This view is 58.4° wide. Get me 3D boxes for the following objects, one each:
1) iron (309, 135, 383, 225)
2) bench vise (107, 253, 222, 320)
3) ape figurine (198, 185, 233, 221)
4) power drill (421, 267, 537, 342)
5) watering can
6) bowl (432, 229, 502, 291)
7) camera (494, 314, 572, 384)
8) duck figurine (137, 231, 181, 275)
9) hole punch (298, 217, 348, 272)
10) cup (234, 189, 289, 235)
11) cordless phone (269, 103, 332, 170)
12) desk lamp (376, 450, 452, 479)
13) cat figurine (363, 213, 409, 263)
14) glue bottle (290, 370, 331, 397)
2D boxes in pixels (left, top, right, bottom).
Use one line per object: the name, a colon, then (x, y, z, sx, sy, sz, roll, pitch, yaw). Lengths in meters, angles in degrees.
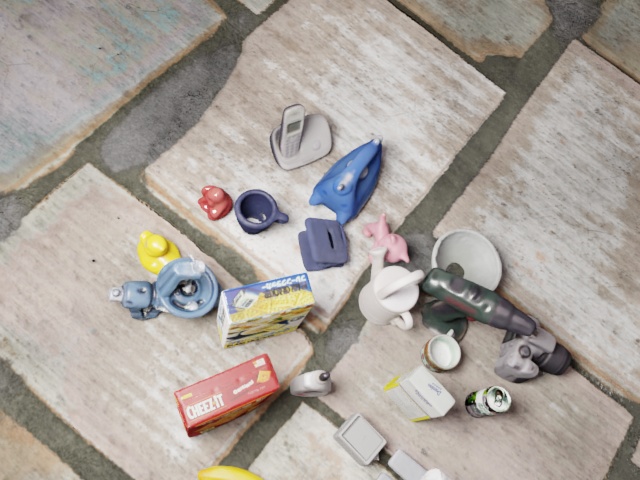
iron: (0.087, -0.165, 1.303, 0.118, 0.141, 0.259, 35, 65, 2)
bench vise: (-0.281, 0.097, 1.066, 0.208, 0.219, 0.121, -21, 75, -20)
ape figurine: (-0.223, -0.086, 1.224, 0.076, 0.092, 0.078, 5, 67, -11)
power drill: (0.304, 0.148, 1.191, 0.229, 0.208, 0.076, 31, 65, 0)
watering can: (0.147, 0.099, 1.181, 0.173, 0.194, 0.101, 45, 66, 7)
bowl: (0.321, 0.063, 1.303, 0.167, 0.074, 0.167, 5, 67, -11)
camera: (0.474, 0.251, 1.250, 0.137, 0.100, 0.143, 30, 65, 0)
duck figurine: (-0.325, 0.023, 1.159, 0.104, 0.086, 0.078, 42, 66, 6)
hole punch: (0.011, 0.004, 1.244, 0.101, 0.091, 0.108, -8, 70, -16)
cup: (-0.128, -0.047, 1.229, 0.118, 0.095, 0.092, 15, 66, -7)
cordless phone: (-0.035, -0.248, 1.283, 0.148, 0.185, 0.094, -27, 76, -21)
desk lamp: (0.221, 0.482, 1.034, 0.203, 0.213, 0.118, 39, 65, 4)
cat figurine: (0.150, 0.002, 1.263, 0.067, 0.117, 0.128, -8, 70, -16)
glue bottle: (-0.007, 0.270, 1.087, 0.078, 0.173, 0.037, 1, 68, -13)
